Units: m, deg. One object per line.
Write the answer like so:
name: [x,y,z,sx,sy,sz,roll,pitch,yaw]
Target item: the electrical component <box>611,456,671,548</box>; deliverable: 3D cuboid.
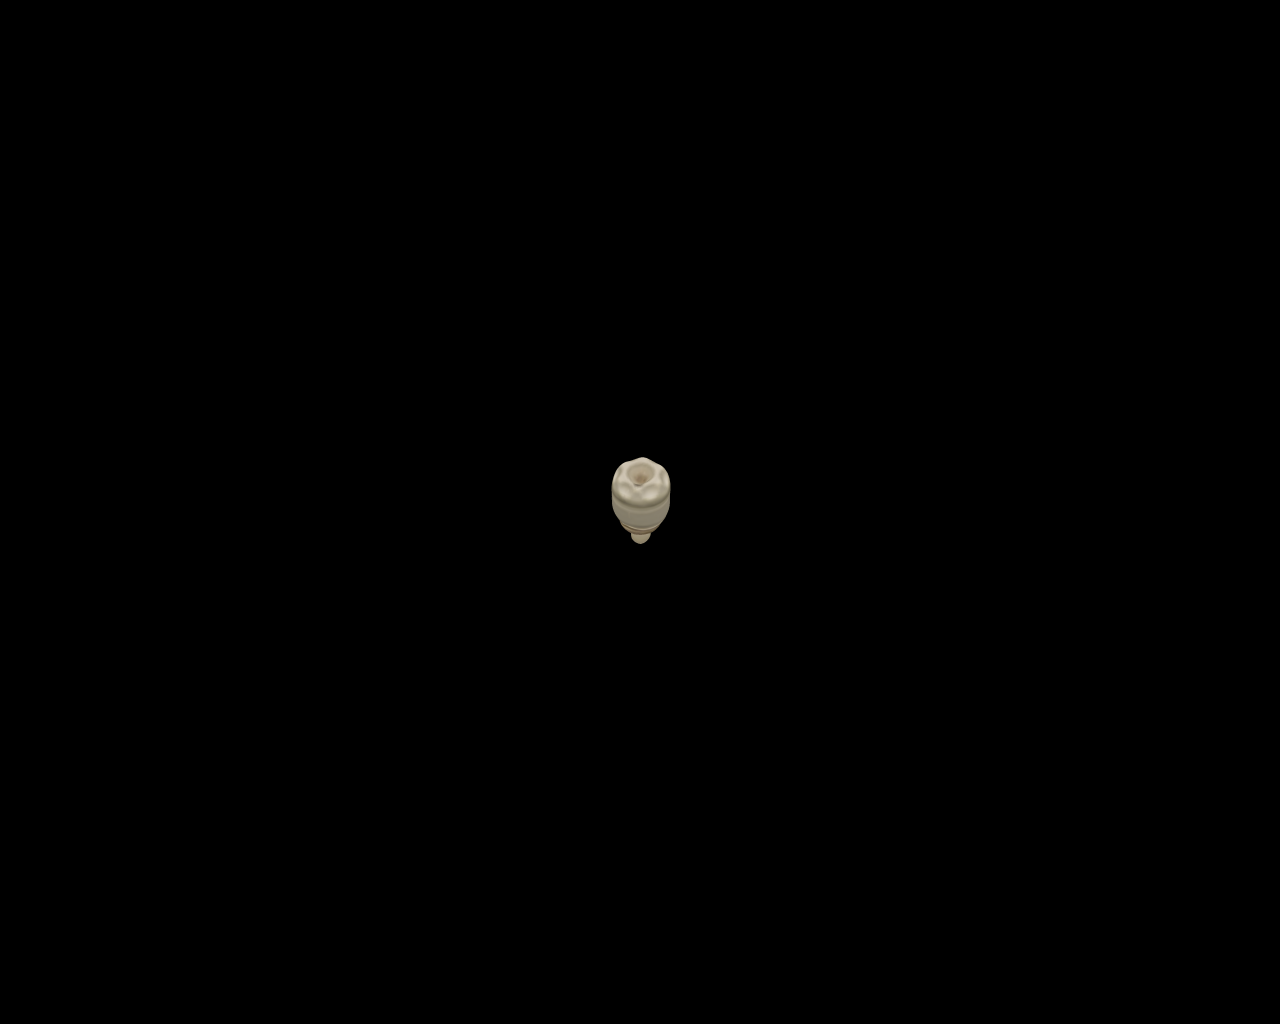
electrical component: [0.001,-0.003,0.650,0.035,0.035,0.061,0,-44,0]
